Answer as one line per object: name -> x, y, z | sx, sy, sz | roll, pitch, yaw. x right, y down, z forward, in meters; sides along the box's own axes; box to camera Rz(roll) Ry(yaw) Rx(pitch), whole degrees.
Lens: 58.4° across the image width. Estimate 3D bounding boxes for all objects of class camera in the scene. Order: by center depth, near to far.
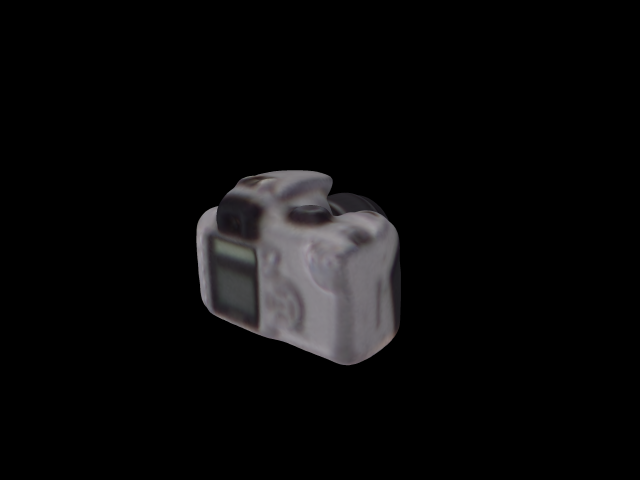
camera -> 0.004, 0.001, 0.400 | 0.142, 0.101, 0.137 | 14, 22, 38
